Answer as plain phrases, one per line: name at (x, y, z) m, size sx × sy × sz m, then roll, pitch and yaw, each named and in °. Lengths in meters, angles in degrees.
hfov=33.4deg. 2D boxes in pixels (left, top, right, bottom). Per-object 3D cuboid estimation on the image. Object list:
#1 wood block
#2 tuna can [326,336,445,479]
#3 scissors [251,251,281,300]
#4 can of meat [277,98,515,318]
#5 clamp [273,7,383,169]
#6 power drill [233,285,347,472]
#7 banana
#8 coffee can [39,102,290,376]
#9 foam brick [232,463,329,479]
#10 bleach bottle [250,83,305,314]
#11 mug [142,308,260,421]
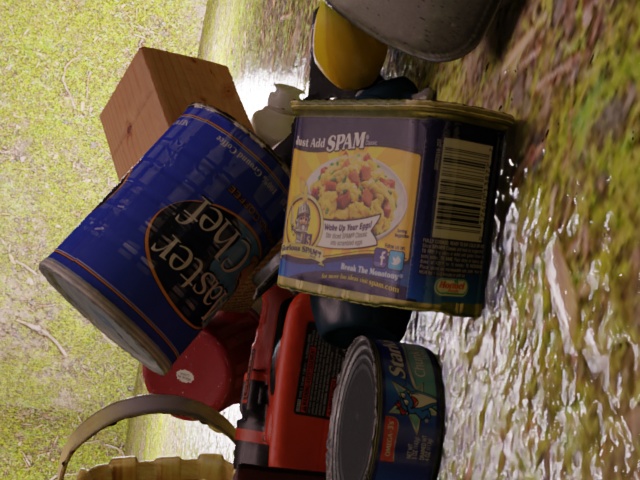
wood block at (-0.104, -0.051, 0.877) m, size 0.091 × 0.090 × 0.206 m, roll -50°, pitch 48°, yaw 35°
tuna can at (0.029, 0.089, 0.498) m, size 0.086 × 0.033 × 0.086 m, roll -171°, pitch 90°, yaw -79°
scissors at (-0.004, 0.001, 0.598) m, size 0.096 × 0.016 × 0.202 m, roll -41°, pitch 1°, yaw -6°
can of meat at (0.029, -0.015, 0.457) m, size 0.102 × 0.057 × 0.084 m, roll 8°, pitch 92°, yaw 50°
clamp at (-0.004, -0.069, 0.718) m, size 0.165 × 0.036 × 0.210 m, roll -63°, pitch 21°, yaw 13°
power drill at (-0.016, 0.108, 0.648) m, size 0.188 × 0.057 × 0.184 m, roll 144°, pitch 134°, yaw -74°
banana at (0.023, -0.123, 0.616) m, size 0.197 × 0.037 × 0.070 m, roll -61°, pitch -16°, yaw -76°
coffee can at (-0.090, -0.001, 0.668) m, size 0.140 × 0.103 × 0.103 m, roll -50°, pitch 3°, yaw -16°
foam brick at (-0.009, 0.149, 0.533) m, size 0.053 × 0.078 × 0.051 m, roll 110°, pitch 164°, yaw -52°
bleach bottle at (-0.057, -0.012, 0.938) m, size 0.102 × 0.068 × 0.251 m, roll -120°, pitch 43°, yaw -64°
mug at (-0.096, 0.089, 0.877) m, size 0.081 × 0.093 × 0.117 m, roll -21°, pitch -86°, yaw -70°
